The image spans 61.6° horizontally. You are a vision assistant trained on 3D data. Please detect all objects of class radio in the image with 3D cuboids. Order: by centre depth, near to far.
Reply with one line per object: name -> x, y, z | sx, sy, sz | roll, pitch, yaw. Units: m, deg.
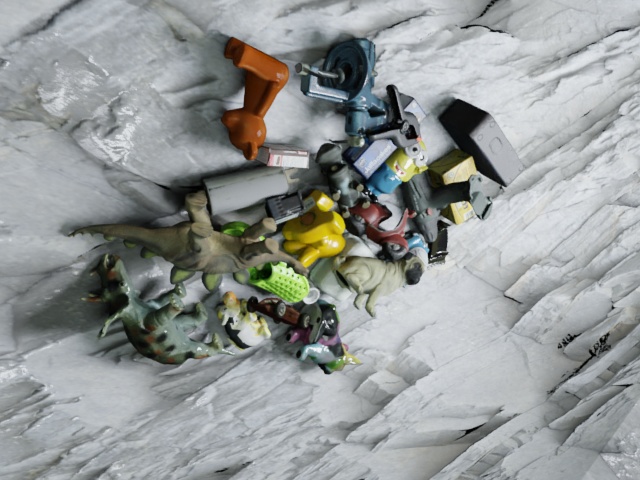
radio -> 0.398, -0.231, 1.306 | 0.073, 0.131, 0.229 | -48, 127, 5

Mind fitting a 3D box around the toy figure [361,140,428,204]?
toy figure -> 0.170, -0.170, 1.255 | 0.180, 0.089, 0.082 | -43, 138, 10

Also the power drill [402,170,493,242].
power drill -> 0.308, -0.086, 1.307 | 0.086, 0.207, 0.231 | -48, 122, -29

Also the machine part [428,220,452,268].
machine part -> 0.318, 0.014, 1.459 | 0.084, 0.039, 0.138 | -8, 121, -18

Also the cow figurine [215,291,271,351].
cow figurine -> -0.197, 0.192, 1.272 | 0.098, 0.068, 0.167 | -36, 126, 2

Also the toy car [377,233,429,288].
toy car -> 0.226, 0.064, 1.398 | 0.161, 0.103, 0.109 | -40, 128, 0

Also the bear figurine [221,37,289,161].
bear figurine -> -0.143, -0.262, 1.021 | 0.132, 0.120, 0.195 | 20, 111, -30

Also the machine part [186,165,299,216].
machine part -> -0.156, -0.106, 1.120 | 0.243, 0.079, 0.079 | -18, 123, -19

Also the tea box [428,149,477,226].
tea box -> 0.350, -0.134, 1.374 | 0.098, 0.068, 0.169 | -32, 125, -9

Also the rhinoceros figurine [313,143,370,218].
rhinoceros figurine -> 0.048, -0.135, 1.191 | 0.073, 0.112, 0.190 | -24, 140, 6

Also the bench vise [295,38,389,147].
bench vise -> 0.040, -0.299, 1.077 | 0.240, 0.129, 0.223 | -4, 112, -47

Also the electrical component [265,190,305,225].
electrical component -> -0.094, -0.059, 1.138 | 0.119, 0.075, 0.047 | -19, 82, -8

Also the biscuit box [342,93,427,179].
biscuit box -> 0.145, -0.235, 1.217 | 0.202, 0.059, 0.062 | -47, 127, 3

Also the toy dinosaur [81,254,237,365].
toy dinosaur -> -0.344, 0.202, 1.174 | 0.192, 0.131, 0.404 | -26, 130, 2

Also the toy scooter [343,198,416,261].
toy scooter -> 0.151, -0.044, 1.276 | 0.135, 0.184, 0.075 | -47, 161, -19

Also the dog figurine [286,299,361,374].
dog figurine -> 0.029, 0.261, 1.404 | 0.219, 0.109, 0.191 | 25, 100, -40

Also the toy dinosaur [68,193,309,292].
toy dinosaur -> -0.248, 0.014, 1.070 | 0.471, 0.105, 0.198 | 17, 133, -15

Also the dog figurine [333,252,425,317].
dog figurine -> 0.142, 0.065, 1.279 | 0.190, 0.121, 0.172 | -39, 119, -13

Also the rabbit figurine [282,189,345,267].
rabbit figurine -> -0.003, -0.004, 1.238 | 0.162, 0.122, 0.173 | -43, 146, 3

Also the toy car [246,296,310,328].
toy car -> -0.095, 0.166, 1.264 | 0.202, 0.089, 0.053 | 41, 61, -59
